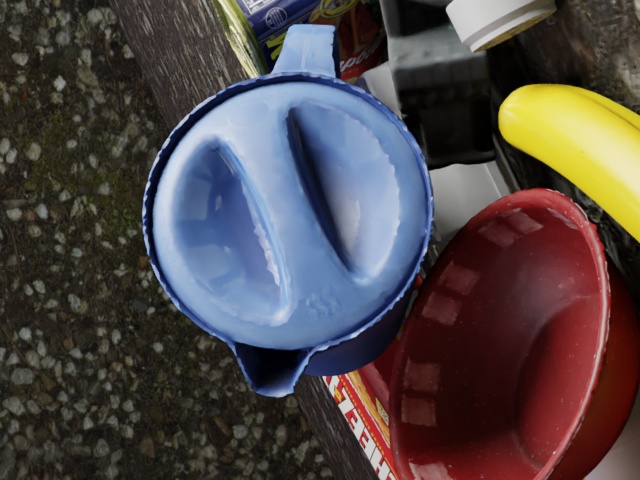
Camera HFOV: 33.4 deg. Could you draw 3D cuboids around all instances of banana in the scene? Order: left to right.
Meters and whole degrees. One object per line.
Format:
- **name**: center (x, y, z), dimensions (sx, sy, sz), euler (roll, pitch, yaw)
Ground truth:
- **banana**: center (0.123, -0.025, 0.444), dimensions (0.198, 0.037, 0.069), euler (54, 168, 47)

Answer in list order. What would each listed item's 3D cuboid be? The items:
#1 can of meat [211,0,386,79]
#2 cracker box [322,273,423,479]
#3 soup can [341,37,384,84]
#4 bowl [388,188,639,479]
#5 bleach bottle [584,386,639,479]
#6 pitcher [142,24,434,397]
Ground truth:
- **can of meat**: center (-0.011, -0.130, 0.591), dimensions (0.057, 0.084, 0.102), euler (58, 177, 17)
- **cracker box**: center (0.057, 0.107, 0.818), dimensions (0.164, 0.072, 0.214), euler (60, 167, 24)
- **soup can**: center (0.008, -0.130, 0.699), dimensions (0.068, 0.068, 0.102), euler (61, 171, 18)
- **bowl**: center (0.097, 0.060, 0.499), dimensions (0.055, 0.162, 0.162), euler (21, -171, -23)
- **bleach bottle**: center (0.179, 0.171, 0.594), dimensions (0.251, 0.068, 0.103), euler (65, 169, -22)
- **pitcher**: center (-0.004, 0.001, 0.595), dimensions (0.145, 0.149, 0.243), euler (48, 175, 13)
